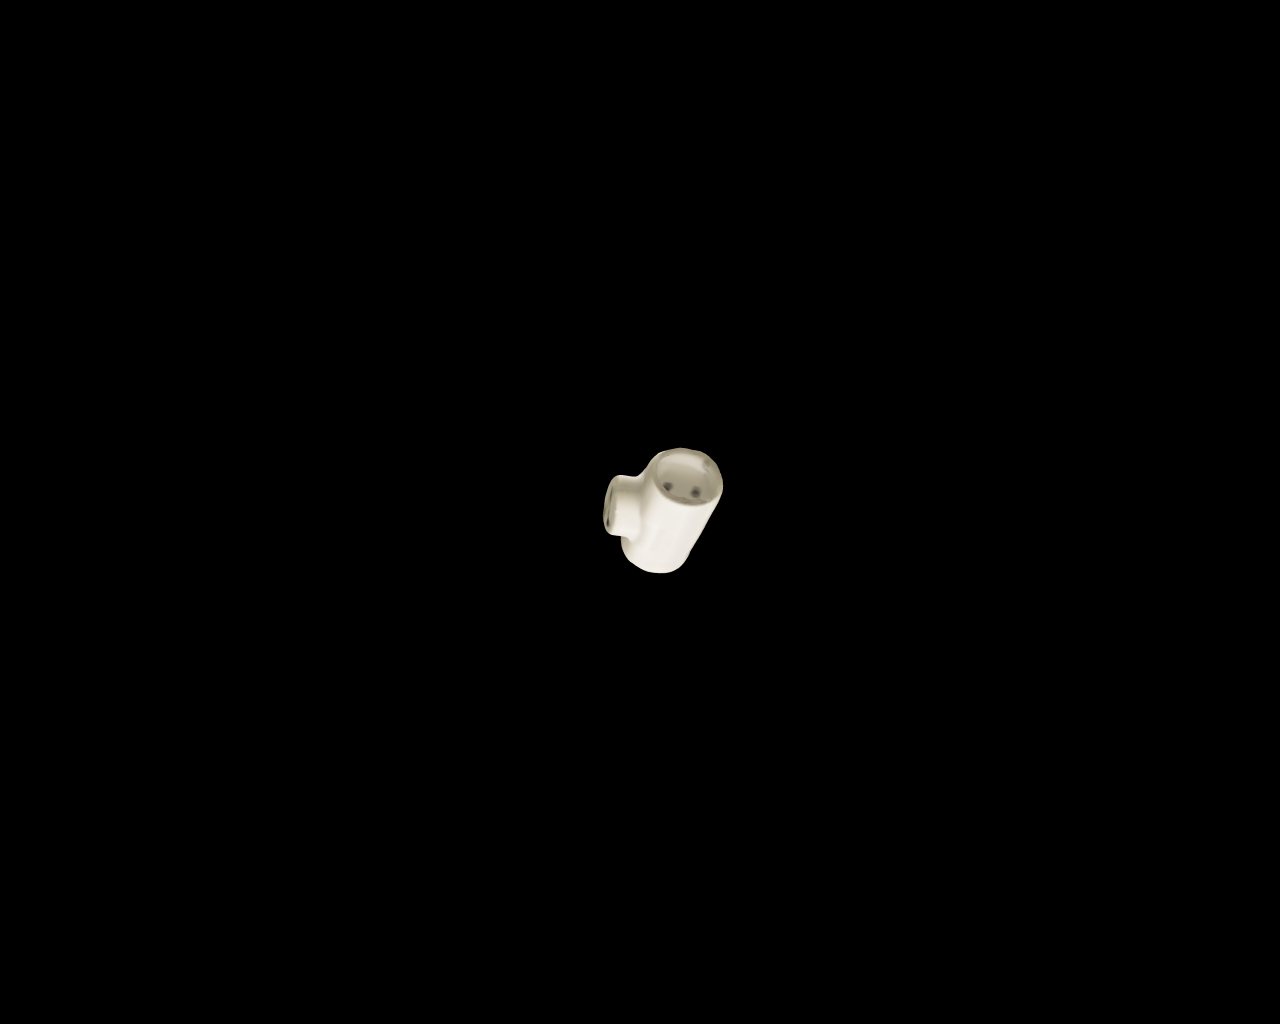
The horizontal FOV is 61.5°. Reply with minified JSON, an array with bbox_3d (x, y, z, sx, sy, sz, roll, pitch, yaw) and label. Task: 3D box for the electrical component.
[{"bbox_3d":[0.001,-0.003,0.650,0.079,0.043,0.077,8,-35,-11],"label":"electrical component"}]
